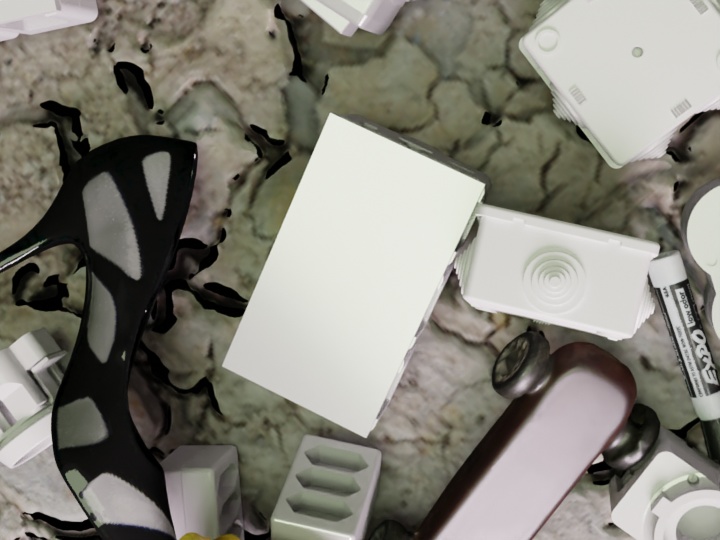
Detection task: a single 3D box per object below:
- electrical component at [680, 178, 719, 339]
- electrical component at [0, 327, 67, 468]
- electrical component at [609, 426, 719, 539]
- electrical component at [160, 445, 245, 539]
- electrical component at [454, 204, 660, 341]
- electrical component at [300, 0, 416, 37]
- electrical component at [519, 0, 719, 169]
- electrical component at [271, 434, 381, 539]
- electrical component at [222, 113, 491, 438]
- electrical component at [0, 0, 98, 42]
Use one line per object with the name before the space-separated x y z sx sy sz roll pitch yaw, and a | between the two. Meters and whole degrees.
electrical component | 0.206 0.022 0.547 0.052 0.074 0.138 -17 95 13
electrical component | -0.204 0.081 0.646 0.078 0.058 0.057 -38 87 14
electrical component | 0.184 0.134 0.577 0.089 0.056 0.050 35 103 4
electrical component | -0.113 0.151 0.643 0.076 0.047 0.083 -2 98 12
electrical component | 0.100 0.004 0.553 0.100 0.100 0.048 13 88 9
electrical component | -0.009 -0.162 0.568 0.096 0.062 0.061 33 103 5
electrical component | 0.141 -0.111 0.552 0.100 0.048 0.099 -38 90 14
electrical component | -0.019 0.147 0.620 0.047 0.065 0.076 11 129 10
electrical component | 0.000 0.000 0.590 0.089 0.062 0.150 26 103 6
electrical component | -0.234 -0.174 0.611 0.150 0.062 0.089 -9 97 12
